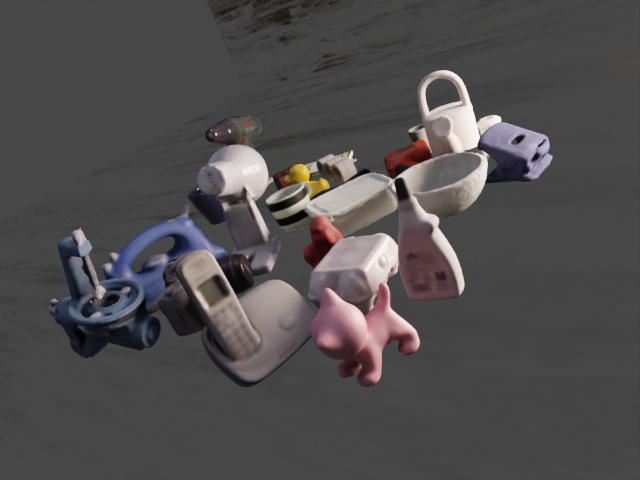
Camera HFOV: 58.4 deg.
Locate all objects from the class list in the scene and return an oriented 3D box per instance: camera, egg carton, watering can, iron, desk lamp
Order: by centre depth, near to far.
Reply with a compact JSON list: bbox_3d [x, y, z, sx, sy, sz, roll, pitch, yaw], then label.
[{"bbox_3d":[0.053,0.048,0.828,0.107,0.069,0.150,-7,27,33],"label":"egg carton"},{"bbox_3d":[-0.188,0.070,0.957,0.136,0.101,0.143,-19,22,7],"label":"camera"},{"bbox_3d":[-0.315,0.046,1.073,0.259,0.142,0.118,-33,25,-24],"label":"iron"},{"bbox_3d":[-0.153,-0.062,1.076,0.117,0.214,0.203,-17,23,12],"label":"desk lamp"},{"bbox_3d":[0.253,-0.234,1.120,0.101,0.194,0.172,-21,22,3],"label":"watering can"}]

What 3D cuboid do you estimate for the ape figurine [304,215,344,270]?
[{"bbox_3d":[0.009,0.003,0.940,0.077,0.092,0.076,-1,30,41],"label":"ape figurine"}]

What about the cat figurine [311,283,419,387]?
[{"bbox_3d":[0.042,0.100,0.655,0.128,0.118,0.067,-34,25,-28],"label":"cat figurine"}]

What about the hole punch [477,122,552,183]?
[{"bbox_3d":[0.343,-0.159,1.005,0.100,0.091,0.109,1,32,44],"label":"hole punch"}]

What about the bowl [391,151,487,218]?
[{"bbox_3d":[0.209,-0.084,0.978,0.167,0.075,0.167,-19,22,8],"label":"bowl"}]

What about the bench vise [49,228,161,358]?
[{"bbox_3d":[-0.384,0.093,0.925,0.207,0.220,0.121,-16,23,14],"label":"bench vise"}]

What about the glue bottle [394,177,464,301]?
[{"bbox_3d":[0.128,-0.002,0.736,0.078,0.173,0.037,-7,27,32],"label":"glue bottle"}]

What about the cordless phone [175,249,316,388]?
[{"bbox_3d":[-0.095,0.079,0.739,0.093,0.185,0.148,4,34,47],"label":"cordless phone"}]

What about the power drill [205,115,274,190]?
[{"bbox_3d":[-0.201,-0.229,1.506,0.075,0.209,0.230,-11,25,24],"label":"power drill"}]

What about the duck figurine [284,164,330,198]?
[{"bbox_3d":[-0.034,-0.130,1.292,0.104,0.086,0.078,-7,26,31],"label":"duck figurine"}]

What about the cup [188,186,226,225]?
[{"bbox_3d":[-0.254,-0.093,1.396,0.091,0.095,0.118,-3,29,38],"label":"cup"}]
